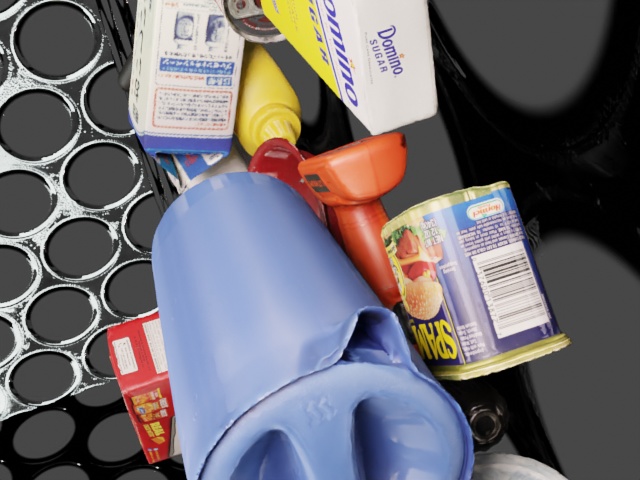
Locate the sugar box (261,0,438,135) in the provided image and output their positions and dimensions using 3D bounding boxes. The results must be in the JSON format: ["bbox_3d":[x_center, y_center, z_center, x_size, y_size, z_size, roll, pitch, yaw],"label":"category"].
[{"bbox_3d":[0.007,-0.141,0.602,0.176,0.048,0.093,-121,16,-52],"label":"sugar box"}]

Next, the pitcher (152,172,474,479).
[{"bbox_3d":[-0.026,0.068,0.580,0.145,0.149,0.243,55,-177,-32],"label":"pitcher"}]

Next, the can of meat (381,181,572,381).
[{"bbox_3d":[0.073,0.021,0.530,0.102,0.057,0.084,141,111,-79],"label":"can of meat"}]

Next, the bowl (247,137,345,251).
[{"bbox_3d":[-0.005,0.001,0.808,0.162,0.055,0.162,174,90,-65],"label":"bowl"}]

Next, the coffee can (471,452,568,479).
[{"bbox_3d":[0.097,0.198,0.585,0.140,0.102,0.103,82,164,-46],"label":"coffee can"}]

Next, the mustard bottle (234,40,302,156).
[{"bbox_3d":[-0.059,-0.126,0.914,0.192,0.058,0.096,-124,23,-51],"label":"mustard bottle"}]

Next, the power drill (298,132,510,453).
[{"bbox_3d":[0.049,0.030,0.654,0.184,0.057,0.187,-166,57,-77],"label":"power drill"}]

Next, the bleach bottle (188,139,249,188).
[{"bbox_3d":[-0.066,-0.023,0.991,0.251,0.068,0.102,54,-178,-7],"label":"bleach bottle"}]

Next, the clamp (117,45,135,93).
[{"bbox_3d":[-0.129,-0.223,0.967,0.210,0.036,0.164,-4,70,63],"label":"clamp"}]

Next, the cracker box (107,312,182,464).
[{"bbox_3d":[-0.065,0.105,0.924,0.164,0.213,0.072,89,161,-58],"label":"cracker box"}]

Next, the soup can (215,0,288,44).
[{"bbox_3d":[-0.048,-0.187,0.731,0.102,0.068,0.068,-121,16,-48],"label":"soup can"}]
